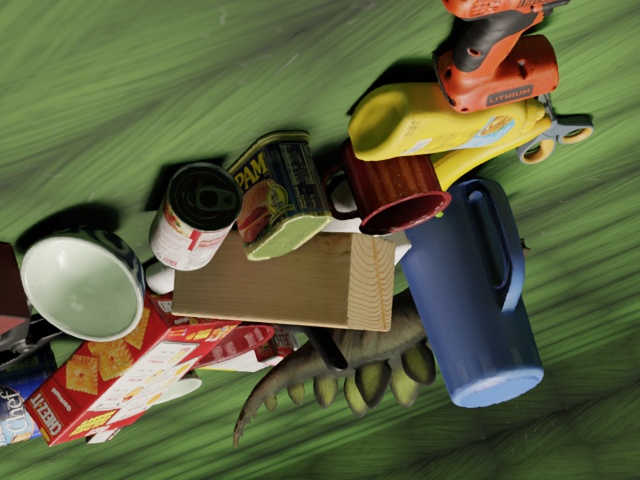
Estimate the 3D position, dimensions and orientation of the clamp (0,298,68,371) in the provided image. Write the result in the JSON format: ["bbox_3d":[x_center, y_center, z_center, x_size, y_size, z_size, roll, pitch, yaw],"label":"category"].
[{"bbox_3d":[-0.322,0.104,1.194,0.210,0.036,0.164,-34,157,31],"label":"clamp"}]

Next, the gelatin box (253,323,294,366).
[{"bbox_3d":[-0.069,0.136,1.492,0.030,0.073,0.089,-24,162,16],"label":"gelatin box"}]

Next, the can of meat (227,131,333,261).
[{"bbox_3d":[-0.040,-0.038,0.975,0.057,0.084,0.102,-5,159,-37],"label":"can of meat"}]

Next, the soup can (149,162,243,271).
[{"bbox_3d":[-0.116,-0.019,0.979,0.068,0.068,0.102,-11,161,-24],"label":"soup can"}]

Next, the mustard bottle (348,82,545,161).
[{"bbox_3d":[0.127,-0.112,0.963,0.191,0.058,0.096,-8,165,-31],"label":"mustard bottle"}]

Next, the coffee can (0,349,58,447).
[{"bbox_3d":[-0.387,0.201,1.311,0.140,0.103,0.103,-13,162,-17],"label":"coffee can"}]

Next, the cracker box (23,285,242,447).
[{"bbox_3d":[-0.217,0.139,1.242,0.214,0.072,0.164,-43,163,18],"label":"cracker box"}]

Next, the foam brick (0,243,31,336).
[{"bbox_3d":[-0.305,0.045,0.965,0.053,0.078,0.051,-28,160,22],"label":"foam brick"}]

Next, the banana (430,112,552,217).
[{"bbox_3d":[0.152,-0.083,1.109,0.069,0.037,0.198,1,154,-34],"label":"banana"}]

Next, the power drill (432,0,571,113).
[{"bbox_3d":[0.169,-0.175,0.822,0.184,0.057,0.188,-12,159,-8],"label":"power drill"}]

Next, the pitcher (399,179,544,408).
[{"bbox_3d":[0.174,0.057,1.219,0.145,0.243,0.149,-20,156,9],"label":"pitcher"}]

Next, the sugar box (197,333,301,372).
[{"bbox_3d":[-0.106,0.158,1.570,0.093,0.048,0.176,-24,166,18],"label":"sugar box"}]

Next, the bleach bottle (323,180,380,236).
[{"bbox_3d":[-0.008,0.001,1.163,0.102,0.068,0.251,12,144,-31],"label":"bleach bottle"}]

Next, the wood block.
[{"bbox_3d":[-0.038,0.038,1.063,0.206,0.091,0.090,1,175,32],"label":"wood block"}]

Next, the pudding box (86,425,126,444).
[{"bbox_3d":[-0.287,0.200,1.396,0.039,0.113,0.090,-5,158,-29],"label":"pudding box"}]

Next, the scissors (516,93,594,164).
[{"bbox_3d":[0.254,-0.128,1.117,0.096,0.016,0.202,-18,163,-6],"label":"scissors"}]

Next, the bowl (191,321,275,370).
[{"bbox_3d":[-0.143,0.118,1.390,0.162,0.055,0.162,-17,163,-6],"label":"bowl"}]

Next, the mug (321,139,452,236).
[{"bbox_3d":[0.057,-0.056,1.020,0.117,0.081,0.093,-18,163,-3],"label":"mug"}]

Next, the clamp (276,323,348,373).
[{"bbox_3d":[-0.012,0.075,1.316,0.039,0.172,0.120,6,109,-45],"label":"clamp"}]
